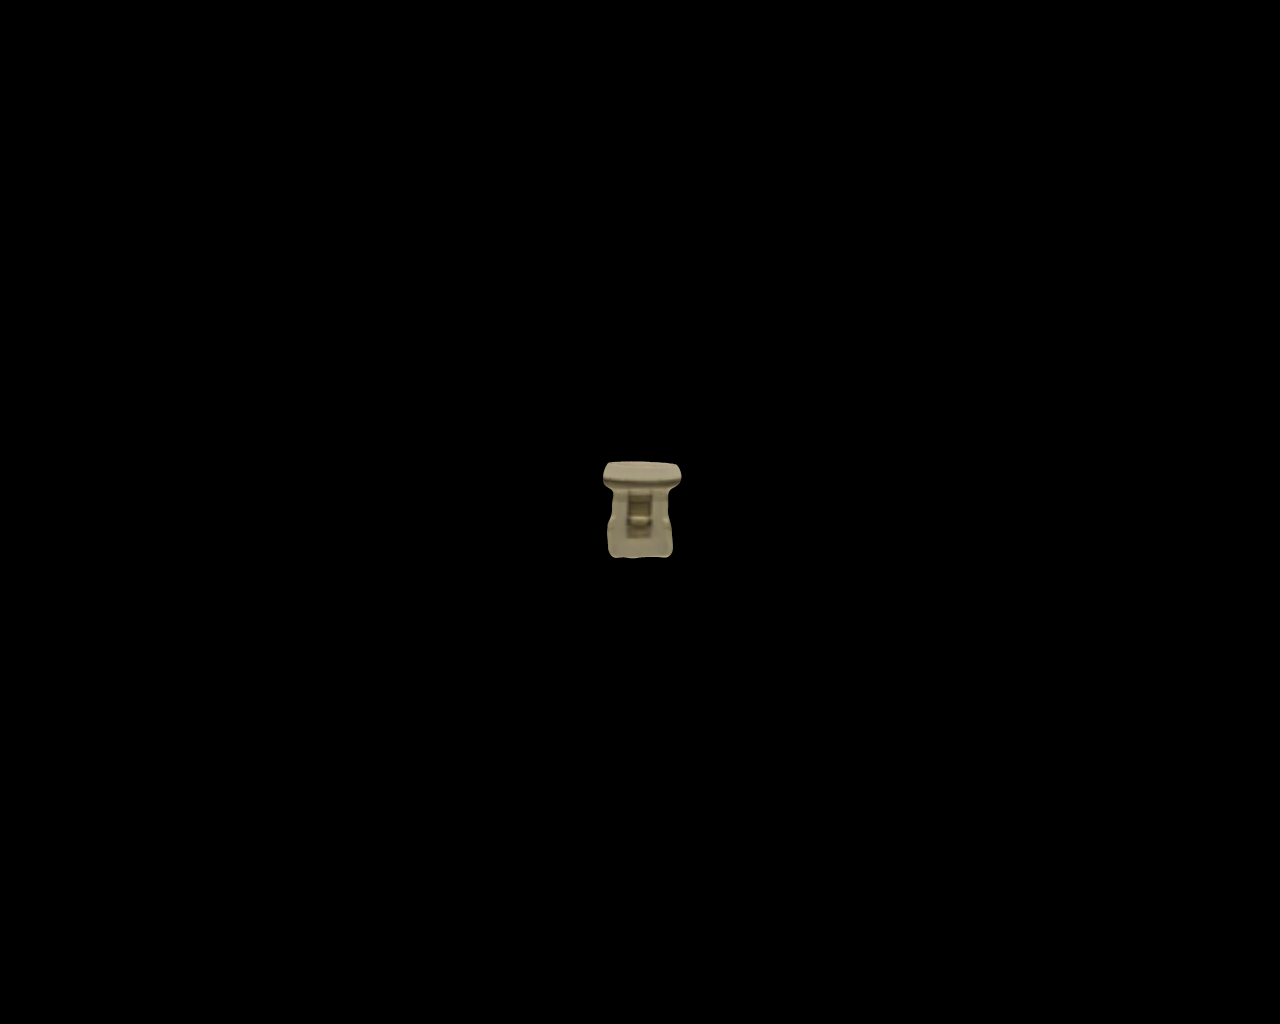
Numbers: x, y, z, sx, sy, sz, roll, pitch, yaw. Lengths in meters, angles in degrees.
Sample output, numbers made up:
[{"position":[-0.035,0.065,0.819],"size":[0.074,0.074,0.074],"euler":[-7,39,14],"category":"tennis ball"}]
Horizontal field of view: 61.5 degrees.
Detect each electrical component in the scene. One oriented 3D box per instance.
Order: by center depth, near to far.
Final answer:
[{"position":[0.001,-0.003,0.650],"size":[0.048,0.055,0.066],"euler":[0,5,0],"category":"electrical component"}]
